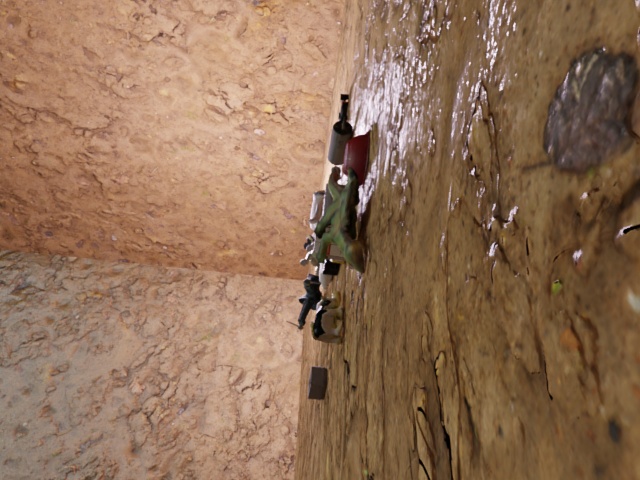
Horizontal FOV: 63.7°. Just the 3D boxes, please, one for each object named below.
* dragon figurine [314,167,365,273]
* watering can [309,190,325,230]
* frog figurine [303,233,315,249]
[{"bbox_3d":[0.067,-0.087,1.333,0.237,0.122,0.420,116,155,-54],"label":"dragon figurine"},{"bbox_3d":[0.007,-0.110,2.195,0.343,0.104,0.227,63,-149,-72],"label":"watering can"},{"bbox_3d":[0.006,-0.016,2.521,0.162,0.124,0.134,-43,-32,-32],"label":"frog figurine"}]
